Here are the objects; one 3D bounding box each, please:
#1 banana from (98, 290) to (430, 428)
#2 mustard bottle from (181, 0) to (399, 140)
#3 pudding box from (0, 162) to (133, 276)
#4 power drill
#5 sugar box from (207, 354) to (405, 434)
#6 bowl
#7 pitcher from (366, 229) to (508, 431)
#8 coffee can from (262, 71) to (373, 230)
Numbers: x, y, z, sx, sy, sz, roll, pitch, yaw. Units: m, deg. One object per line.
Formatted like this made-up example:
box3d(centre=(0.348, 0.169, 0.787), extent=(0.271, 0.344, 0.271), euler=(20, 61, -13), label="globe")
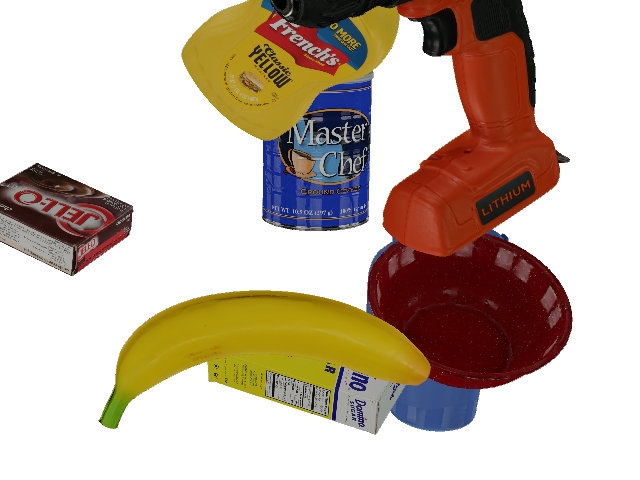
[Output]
box3d(centre=(-0.033, 0.062, 0.626), extent=(0.197, 0.069, 0.037), euler=(-6, 20, -7), label="banana")
box3d(centre=(-0.004, -0.146, 0.725), extent=(0.192, 0.096, 0.058), euler=(-30, 22, 40), label="mustard bottle")
box3d(centre=(-0.241, -0.021, 0.964), extent=(0.113, 0.039, 0.089), euler=(22, 31, 16), label="pudding box")
box3d(centre=(0.061, -0.088, 0.534), extent=(0.184, 0.187, 0.057), euler=(-30, 40, -27), label="power drill")
box3d(centre=(-0.011, 0.120, 1.025), extent=(0.176, 0.048, 0.093), euler=(12, 31, 19), label="sugar box")
box3d(centre=(0.114, 0.064, 0.847), extent=(0.162, 0.055, 0.162), euler=(4, 42, -4), label="bowl")
box3d(centre=(0.133, 0.099, 1.261), extent=(0.149, 0.243, 0.145), euler=(7, 19, 10), label="pitcher")
box3d(centre=(-0.004, -0.089, 0.994), extent=(0.103, 0.140, 0.103), euler=(1, 16, 0), label="coffee can")
